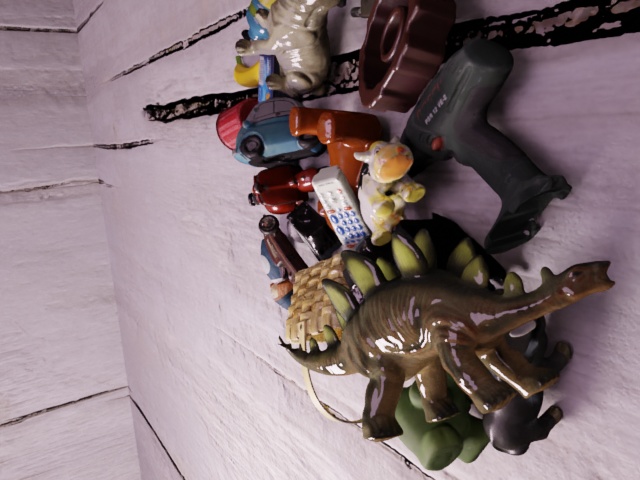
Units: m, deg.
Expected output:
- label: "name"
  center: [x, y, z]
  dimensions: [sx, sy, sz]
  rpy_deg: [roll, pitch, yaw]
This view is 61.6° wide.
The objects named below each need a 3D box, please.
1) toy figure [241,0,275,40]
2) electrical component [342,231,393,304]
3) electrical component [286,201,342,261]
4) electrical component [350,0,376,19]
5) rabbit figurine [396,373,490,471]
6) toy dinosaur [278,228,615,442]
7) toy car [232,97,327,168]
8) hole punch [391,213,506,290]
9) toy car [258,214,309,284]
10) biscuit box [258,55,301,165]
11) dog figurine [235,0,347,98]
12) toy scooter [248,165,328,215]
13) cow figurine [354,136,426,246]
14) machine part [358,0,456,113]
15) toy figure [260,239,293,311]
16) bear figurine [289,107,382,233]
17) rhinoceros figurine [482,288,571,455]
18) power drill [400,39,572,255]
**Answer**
- label: "toy figure"
  center: [-0.069, -0.398, 0.890]
  dimensions: [0.089, 0.082, 0.180]
  rpy_deg: [44, 129, 16]
- label: "electrical component"
  center: [0.100, 0.054, 0.723]
  dimensions: [0.134, 0.115, 0.058]
  rpy_deg: [63, 142, 21]
- label: "electrical component"
  center: [-0.002, -0.003, 0.920]
  dimensions: [0.075, 0.048, 0.119]
  rpy_deg: [45, 174, 46]
- label: "electrical component"
  center: [0.070, -0.338, 0.720]
  dimensions: [0.102, 0.045, 0.078]
  rpy_deg: [33, 125, 49]
- label: "rabbit figurine"
  center: [0.165, 0.178, 0.691]
  dimensions: [0.159, 0.121, 0.170]
  rpy_deg: [42, 114, 53]
- label: "toy dinosaur"
  center: [0.082, 0.102, 0.577]
  dimensions: [0.471, 0.105, 0.198]
  rpy_deg: [-36, 62, 46]
- label: "toy car"
  center: [-0.066, -0.180, 0.874]
  dimensions: [0.162, 0.109, 0.103]
  rpy_deg: [-12, 86, 13]
- label: "hole punch"
  center: [0.143, 0.038, 0.647]
  dimensions: [0.142, 0.116, 0.092]
  rpy_deg: [47, 129, 38]
- label: "toy car"
  center: [-0.054, 0.037, 0.971]
  dimensions: [0.202, 0.053, 0.089]
  rpy_deg: [51, 175, 24]
- label: "biscuit box"
  center: [-0.073, -0.230, 0.959]
  dimensions: [0.059, 0.063, 0.202]
  rpy_deg: [33, 125, 50]
- label: "dog figurine"
  center: [-0.008, -0.300, 0.785]
  dimensions: [0.191, 0.172, 0.121]
  rpy_deg: [-11, 59, 50]
- label: "toy scooter"
  center: [-0.072, -0.086, 0.932]
  dimensions: [0.184, 0.135, 0.075]
  rpy_deg: [-19, 85, 59]
- label: "cow figurine"
  center: [0.081, -0.074, 0.669]
  dimensions: [0.167, 0.068, 0.098]
  rpy_deg: [84, 166, -55]
- label: "machine part"
  center: [0.099, -0.240, 0.639]
  dimensions: [0.179, 0.056, 0.179]
  rpy_deg: [-168, 90, -74]
- label: "toy figure"
  center: [-0.080, 0.070, 1.067]
  dimensions: [0.064, 0.058, 0.154]
  rpy_deg: [-13, -89, -84]
- label: "bear figurine"
  center: [0.025, -0.091, 0.790]
  dimensions: [0.120, 0.132, 0.195]
  rpy_deg: [32, 119, 51]
- label: "rhinoceros figurine"
  center: [0.208, 0.140, 0.584]
  dimensions: [0.073, 0.112, 0.190]
  rpy_deg: [26, 128, 55]
- label: "power drill"
  center: [0.172, -0.088, 0.611]
  dimensions: [0.231, 0.086, 0.207]
  rpy_deg: [111, 144, -52]
